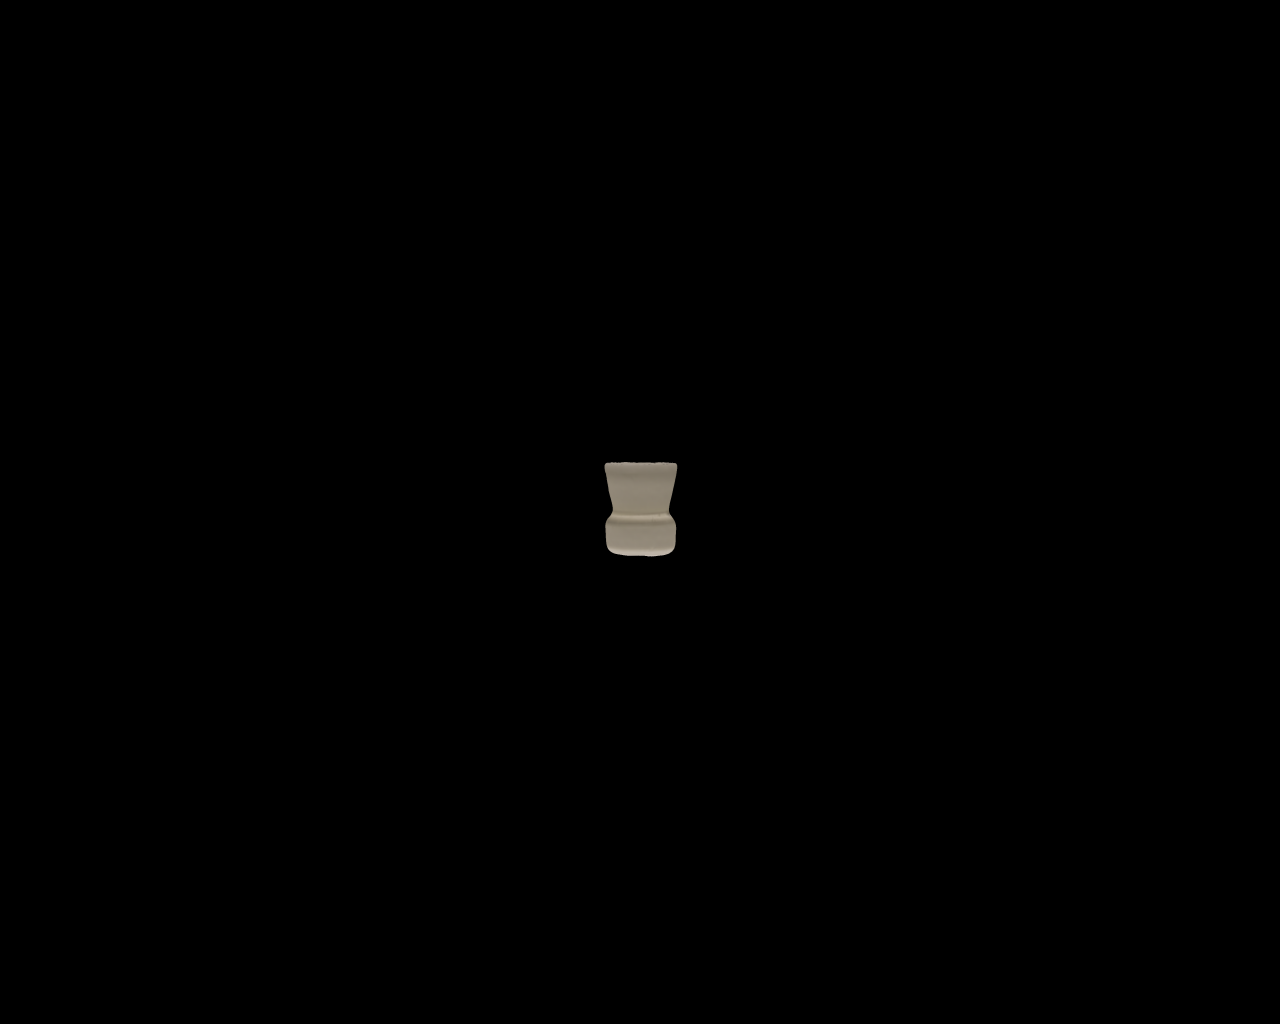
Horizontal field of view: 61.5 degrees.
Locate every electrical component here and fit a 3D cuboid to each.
[{"bbox_3d":[0.001,-0.003,0.650,0.045,0.055,0.045,0,5,0],"label":"electrical component"}]
